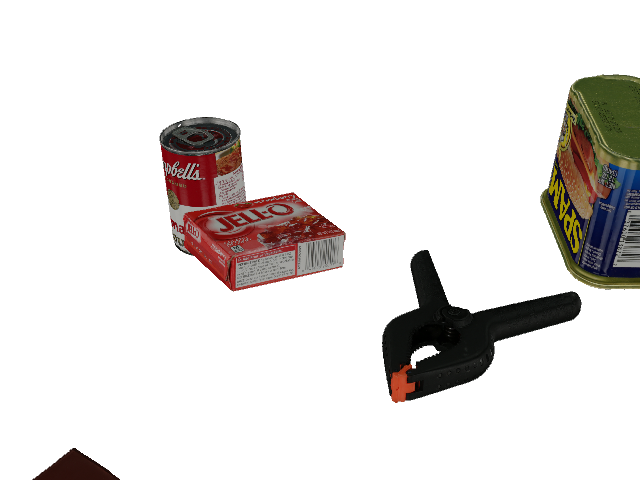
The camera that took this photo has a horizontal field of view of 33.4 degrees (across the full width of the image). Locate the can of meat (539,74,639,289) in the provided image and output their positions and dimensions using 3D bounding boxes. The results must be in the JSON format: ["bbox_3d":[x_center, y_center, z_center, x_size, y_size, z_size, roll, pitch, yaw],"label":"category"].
[{"bbox_3d":[0.168,-0.036,0.611,0.057,0.084,0.102,1,37,-4],"label":"can of meat"}]

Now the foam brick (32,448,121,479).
[{"bbox_3d":[-0.094,0.137,0.452,0.078,0.051,0.052,25,45,32],"label":"foam brick"}]

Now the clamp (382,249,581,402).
[{"bbox_3d":[0.108,0.072,0.924,0.165,0.036,0.209,20,34,33],"label":"clamp"}]

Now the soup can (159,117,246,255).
[{"bbox_3d":[-0.098,-0.046,0.914,0.068,0.102,0.068,-2,31,1],"label":"soup can"}]

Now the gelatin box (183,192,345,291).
[{"bbox_3d":[-0.039,-0.001,0.726,0.089,0.030,0.073,-11,30,-28],"label":"gelatin box"}]
